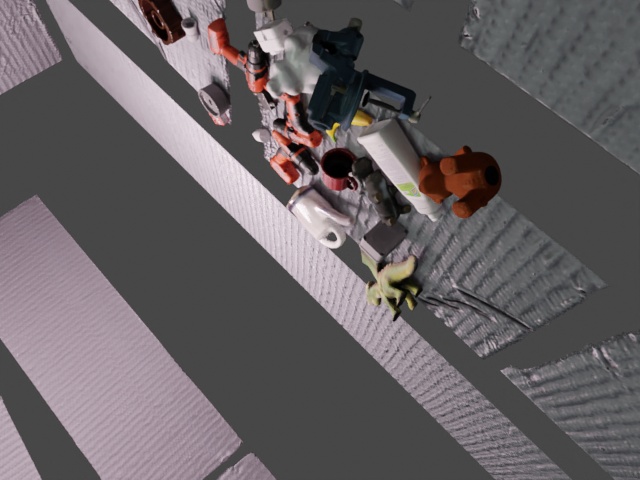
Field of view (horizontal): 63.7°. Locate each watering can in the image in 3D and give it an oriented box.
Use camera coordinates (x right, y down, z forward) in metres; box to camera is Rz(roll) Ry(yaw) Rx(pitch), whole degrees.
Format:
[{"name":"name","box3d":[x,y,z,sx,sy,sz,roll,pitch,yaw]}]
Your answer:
[{"name":"watering can","box3d":[0.005,-0.080,1.590,0.225,0.105,0.343,48,162,3]}]

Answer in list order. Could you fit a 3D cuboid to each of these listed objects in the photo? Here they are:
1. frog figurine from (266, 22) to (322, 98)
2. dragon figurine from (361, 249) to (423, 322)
[{"name":"frog figurine","box3d":[-0.041,-0.364,1.074,0.124,0.161,0.134,33,155,34]},{"name":"dragon figurine","box3d":[0.193,0.097,1.548,0.246,0.123,0.400,47,153,31]}]
